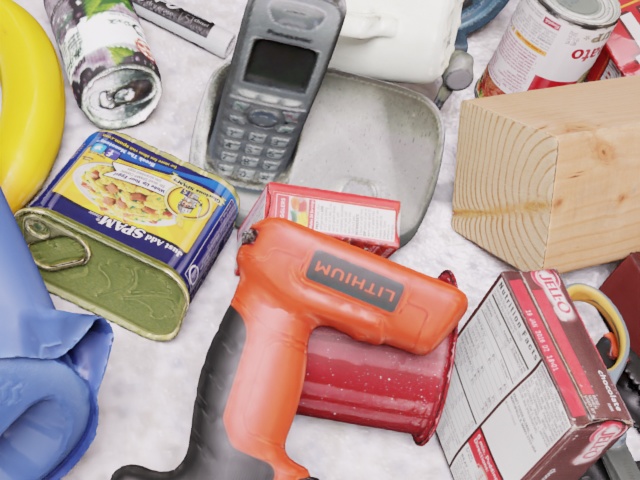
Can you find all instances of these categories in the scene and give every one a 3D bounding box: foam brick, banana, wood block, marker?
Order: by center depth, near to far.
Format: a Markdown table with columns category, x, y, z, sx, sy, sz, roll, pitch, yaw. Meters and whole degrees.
| category | x | y | z | sx | sy | sz | roll | pitch | yaw |
| --- | --- | --- | --- | --- | --- | --- | --- | --- | --- |
| banana | -0.188 | -0.093 | 0.643 | 0.069 | 0.037 | 0.198 | -21 | 57 | -12 |
| foam brick | 0.213 | 0.050 | 0.648 | 0.052 | 0.051 | 0.078 | -4 | 52 | -23 |
| wood block | 0.197 | -0.049 | 0.684 | 0.205 | 0.090 | 0.091 | -12 | 27 | -28 |
| marker | -0.115 | -0.159 | 0.735 | 0.121 | 0.020 | 0.020 | 27 | 47 | 4 |

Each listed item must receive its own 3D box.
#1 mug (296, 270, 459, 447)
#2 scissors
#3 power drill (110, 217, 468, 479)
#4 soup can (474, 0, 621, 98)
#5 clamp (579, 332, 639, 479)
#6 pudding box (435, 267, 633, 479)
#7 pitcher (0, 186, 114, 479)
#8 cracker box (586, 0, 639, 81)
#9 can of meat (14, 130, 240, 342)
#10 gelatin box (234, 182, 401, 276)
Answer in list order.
| category | x | y | z | sx | sy | sz | roll | pitch | yaw |
| --- | --- | --- | --- | --- | --- | --- | --- | --- | --- |
| mug | 0.020 | 0.050 | 0.563 | 0.081 | 0.093 | 0.117 | 10 | 17 | -5 |
| scissors | 0.130 | 0.094 | 0.562 | 0.096 | 0.016 | 0.201 | 8 | 41 | 1 |
| power drill | -0.002 | 0.097 | 0.470 | 0.184 | 0.057 | 0.187 | 23 | 80 | -1 |
| soup can | 0.159 | -0.133 | 0.753 | 0.068 | 0.102 | 0.068 | 10 | 47 | -12 |
| clamp | 0.184 | 0.143 | 0.567 | 0.164 | 0.036 | 0.210 | 13 | 45 | -9 |
| pudding box | 0.098 | 0.082 | 0.537 | 0.039 | 0.114 | 0.090 | 1 | 51 | -25 |
| pitcher | -0.210 | 0.012 | 0.491 | 0.148 | 0.145 | 0.243 | -1 | 46 | -36 |
| cracker box | 0.251 | -0.221 | 0.810 | 0.164 | 0.072 | 0.214 | -23 | 73 | -3 |
| can of meat | -0.103 | -0.006 | 0.582 | 0.102 | 0.057 | 0.083 | 25 | 45 | 2 |
| gelatin box | -0.004 | 0.001 | 0.588 | 0.073 | 0.089 | 0.030 | 9 | 70 | -13 |
